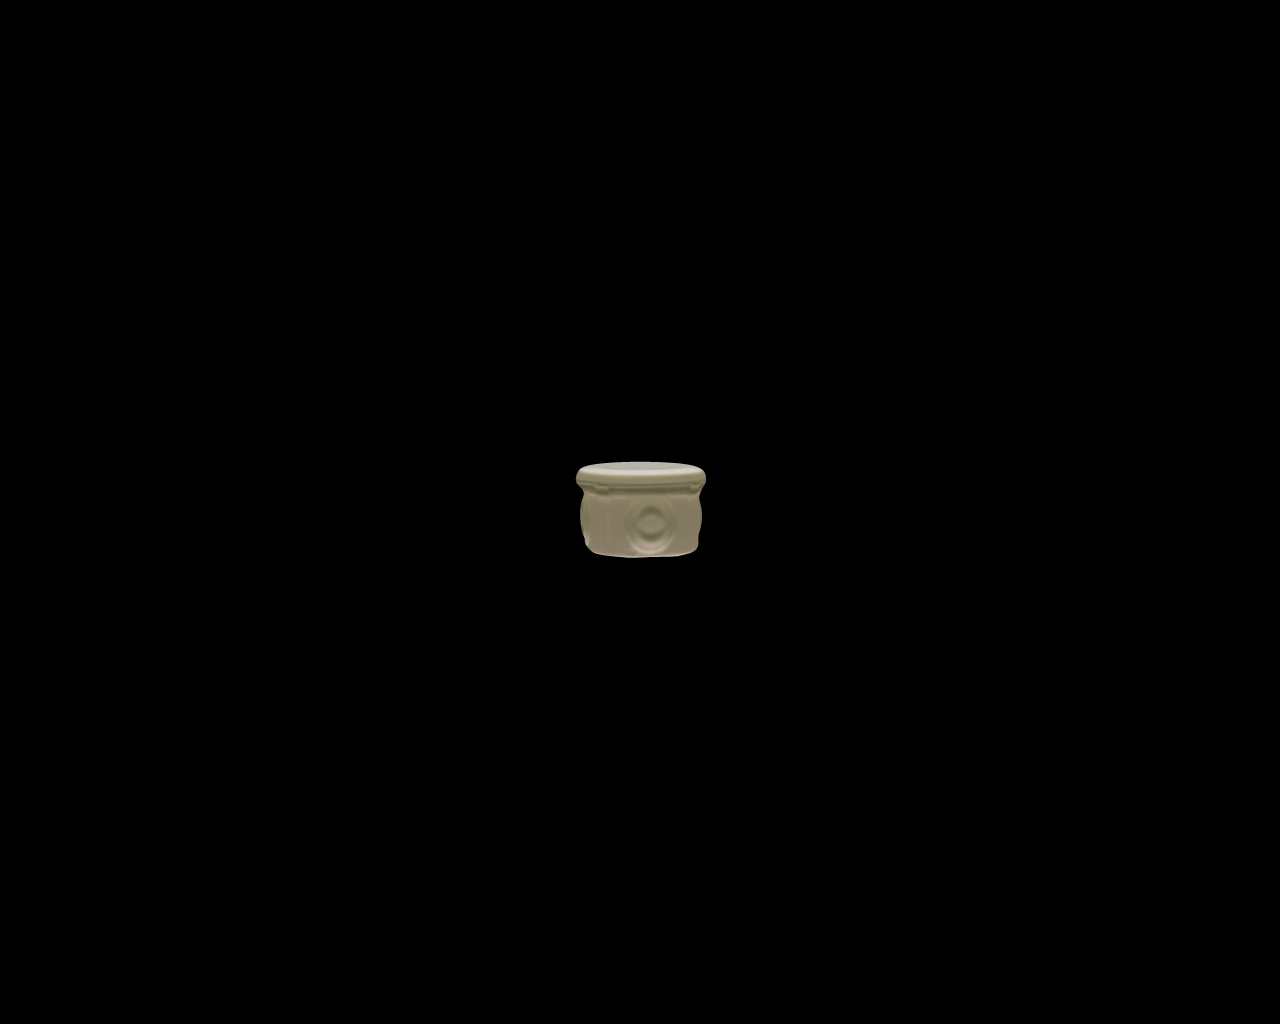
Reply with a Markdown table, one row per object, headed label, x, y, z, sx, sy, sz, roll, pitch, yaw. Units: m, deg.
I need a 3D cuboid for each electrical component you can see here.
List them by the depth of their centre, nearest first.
| label | x | y | z | sx | sy | sz | roll | pitch | yaw |
| --- | --- | --- | --- | --- | --- | --- | --- | --- | --- |
| electrical component | 0.001 | -0.003 | 0.650 | 0.080 | 0.051 | 0.080 | 0 | 8 | 0 |
